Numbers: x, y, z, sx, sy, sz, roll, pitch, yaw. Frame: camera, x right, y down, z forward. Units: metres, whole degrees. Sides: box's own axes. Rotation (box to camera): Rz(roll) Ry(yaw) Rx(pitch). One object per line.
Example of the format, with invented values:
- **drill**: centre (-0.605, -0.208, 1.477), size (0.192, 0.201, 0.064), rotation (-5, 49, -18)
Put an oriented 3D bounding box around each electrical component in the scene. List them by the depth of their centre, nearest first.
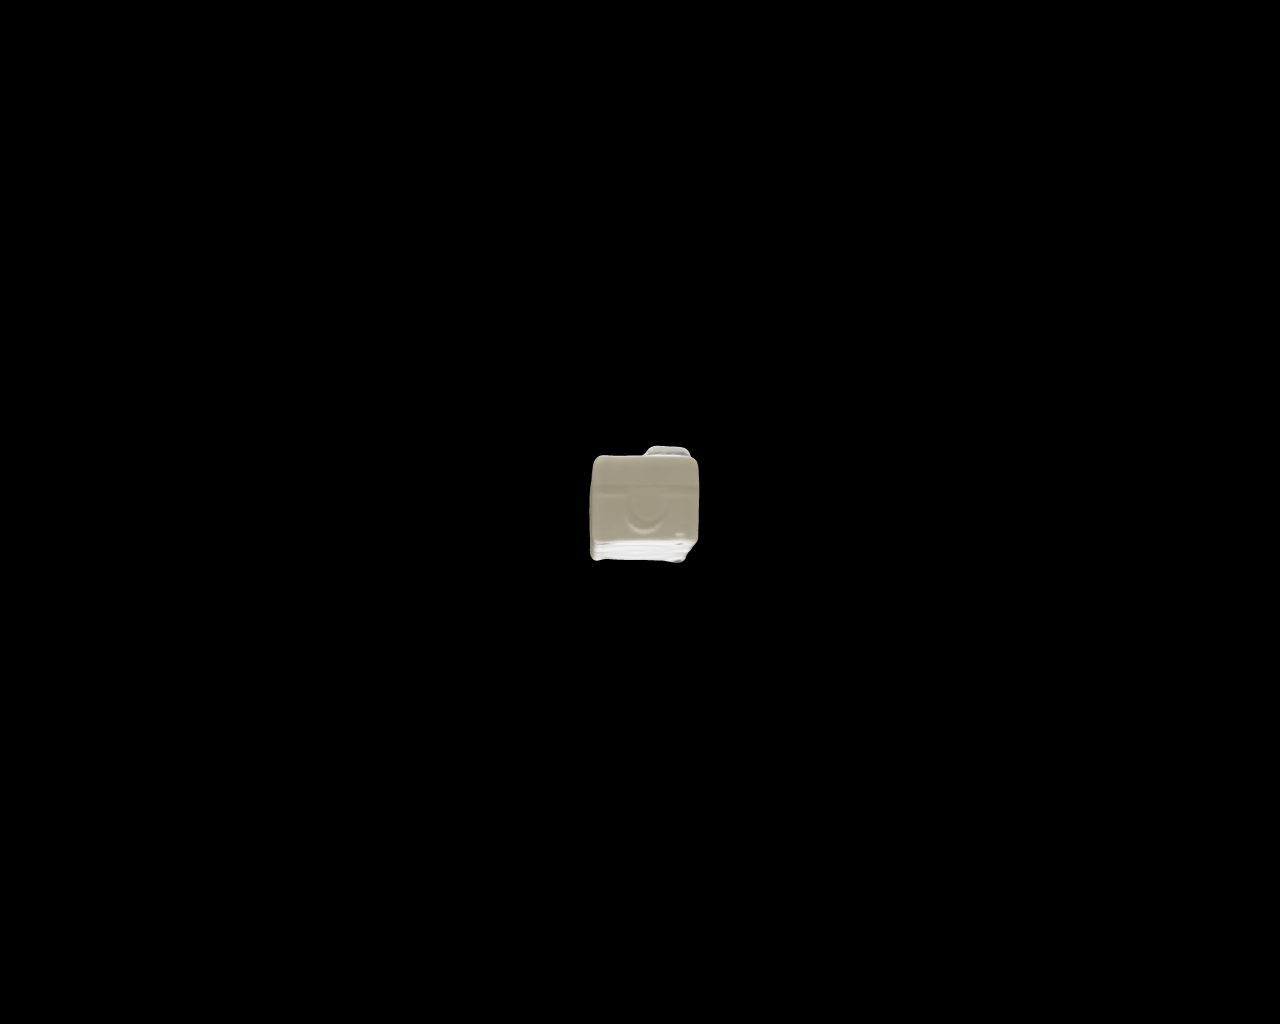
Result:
- **electrical component**: centre (0.001, -0.003, 0.650), size (0.062, 0.061, 0.096), rotation (1, -11, -4)
